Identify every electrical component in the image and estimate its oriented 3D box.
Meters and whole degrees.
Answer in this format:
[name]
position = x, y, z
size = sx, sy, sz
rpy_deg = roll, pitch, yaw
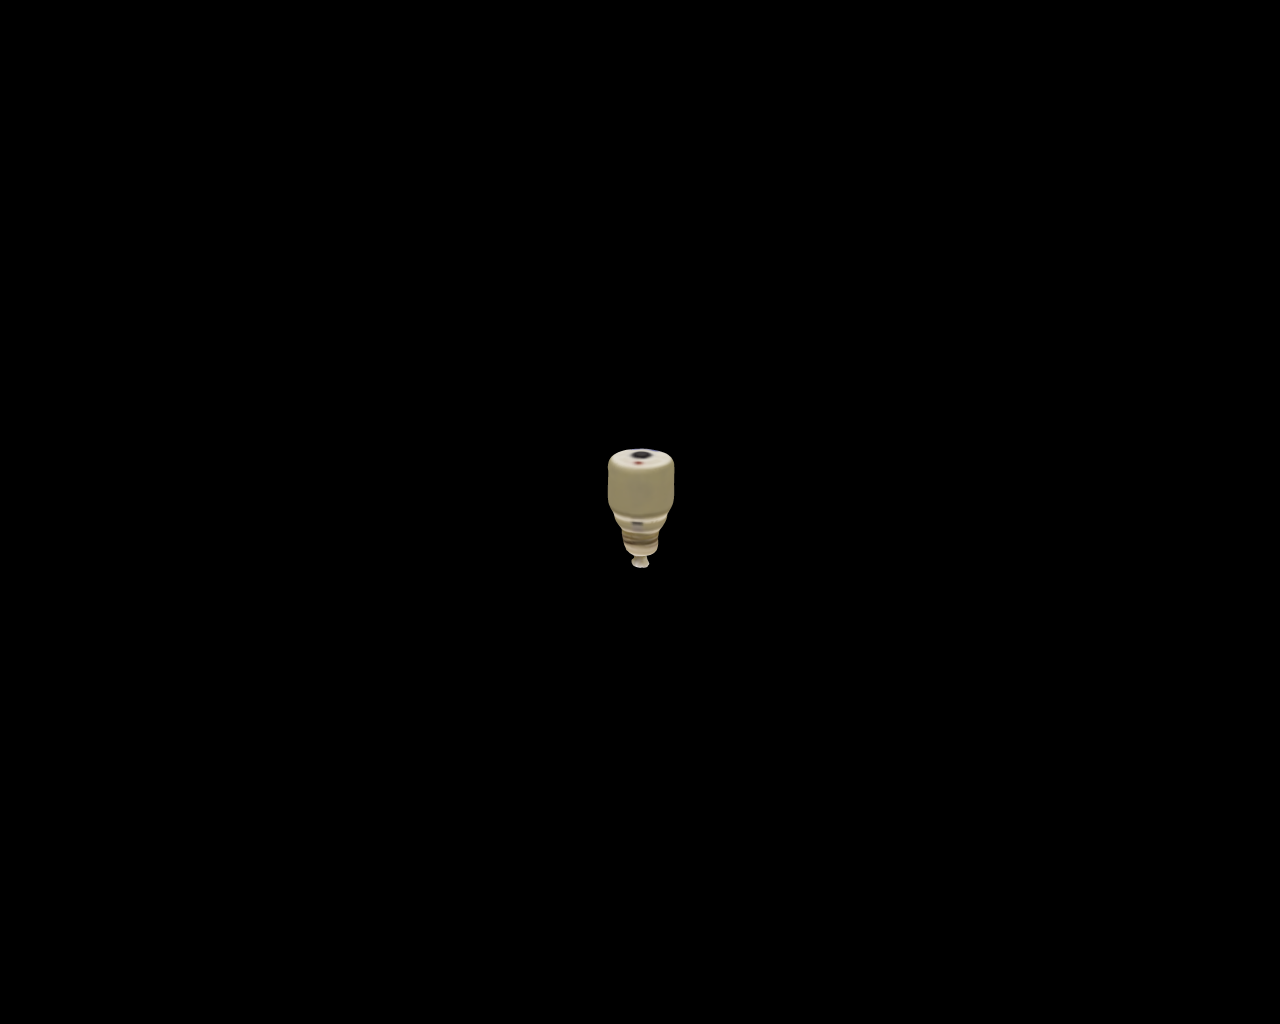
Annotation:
[electrical component]
position = 0.001, -0.003, 0.650
size = 0.040, 0.078, 0.040
rpy_deg = 0, 22, 0
